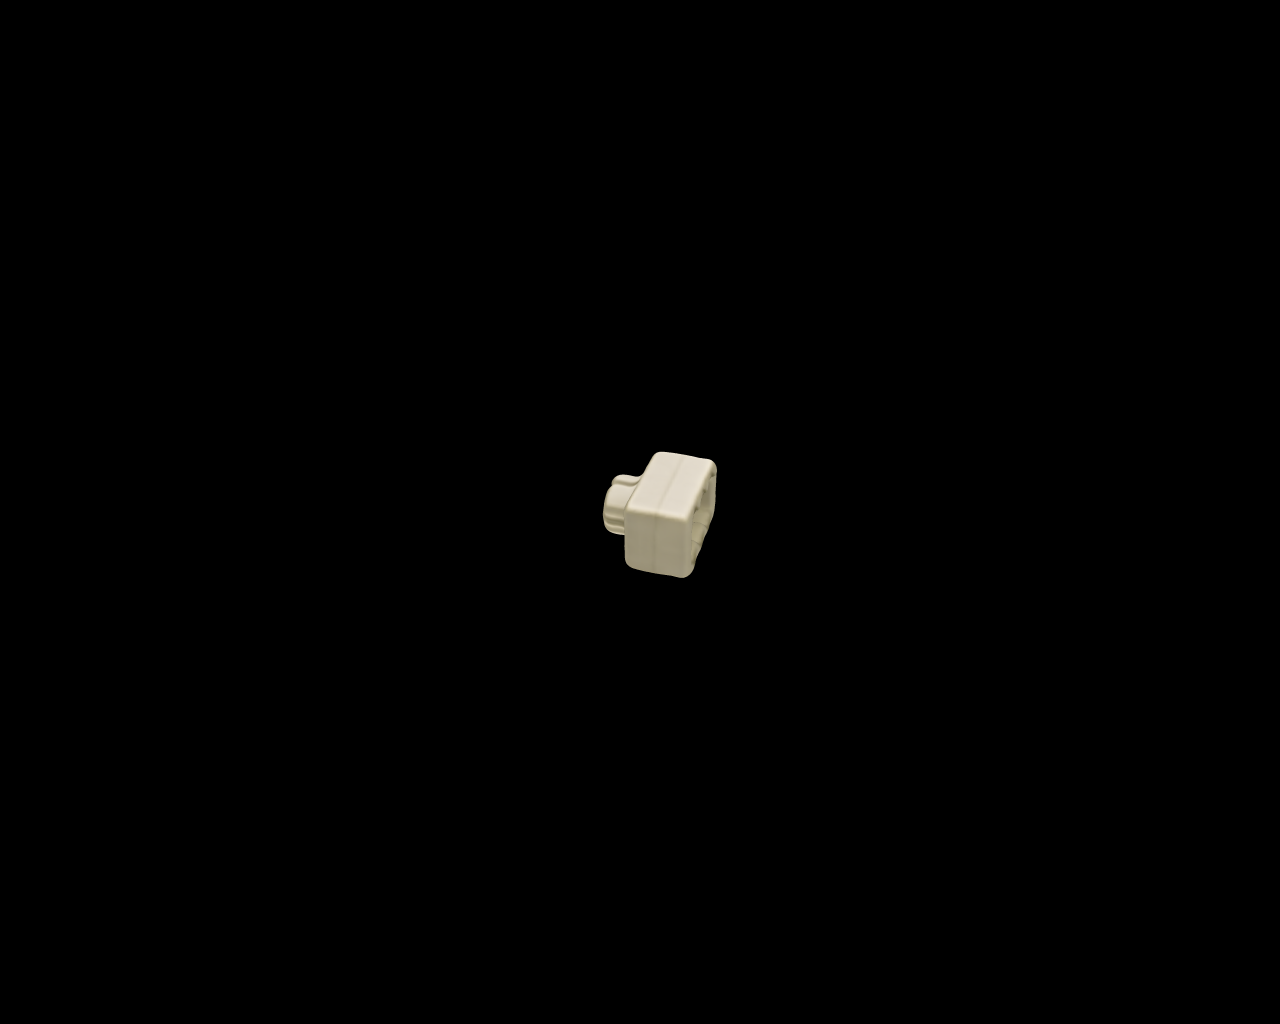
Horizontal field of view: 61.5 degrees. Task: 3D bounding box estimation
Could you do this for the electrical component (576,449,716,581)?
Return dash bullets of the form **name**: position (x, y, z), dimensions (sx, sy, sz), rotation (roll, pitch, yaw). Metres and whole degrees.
- **electrical component**: position (0.001, -0.003, 0.650), dimensions (0.077, 0.047, 0.066), rotation (11, 39, 14)
